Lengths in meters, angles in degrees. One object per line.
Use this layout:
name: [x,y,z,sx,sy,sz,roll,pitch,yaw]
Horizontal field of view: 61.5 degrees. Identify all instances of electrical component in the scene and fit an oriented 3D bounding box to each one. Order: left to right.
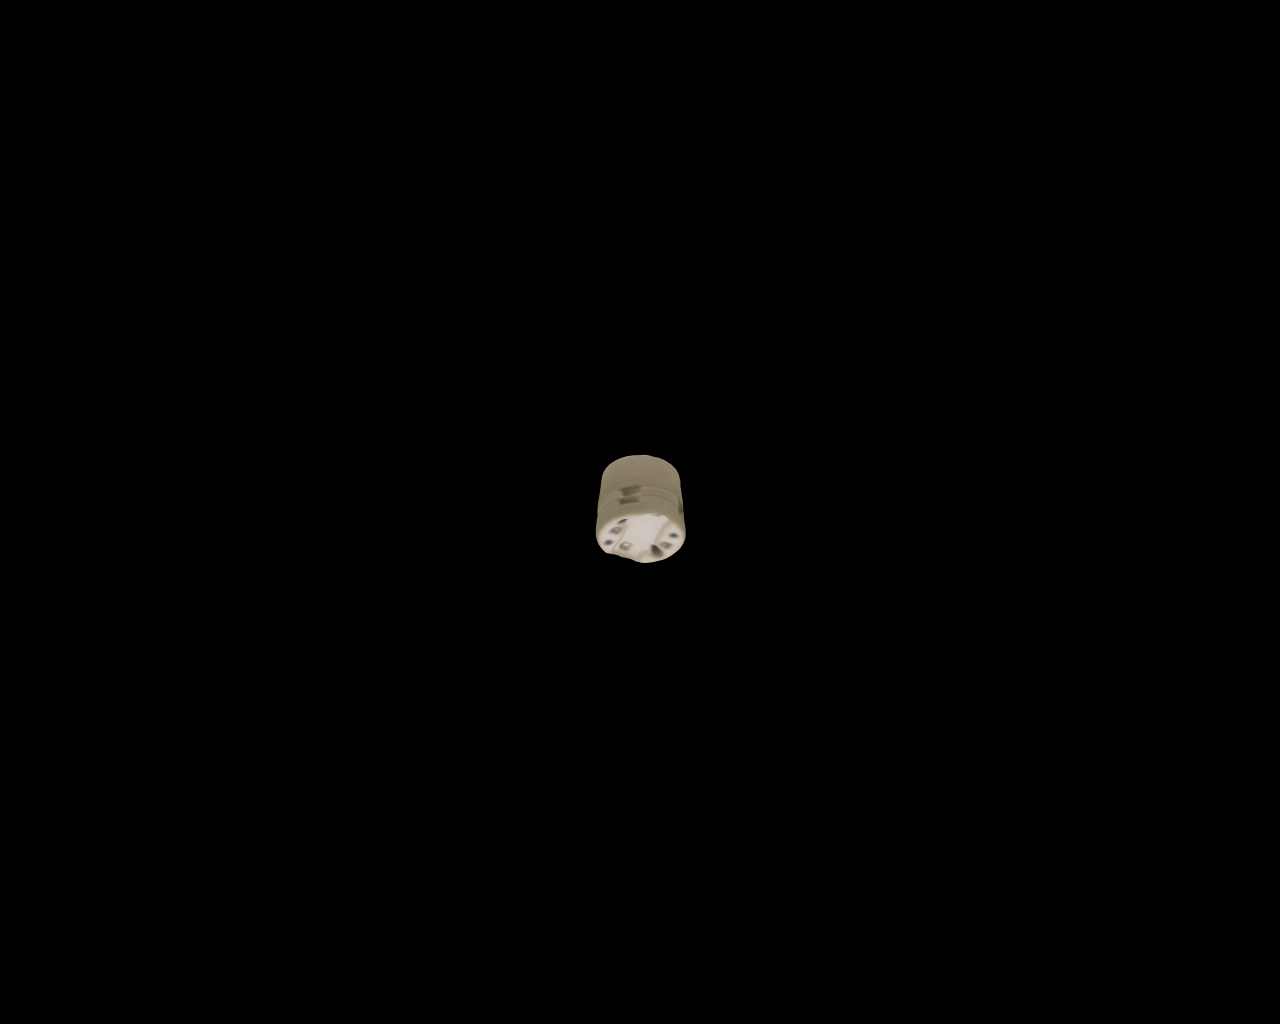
electrical component: [0.001,-0.003,0.650,0.055,0.047,0.055,0,-35,0]
